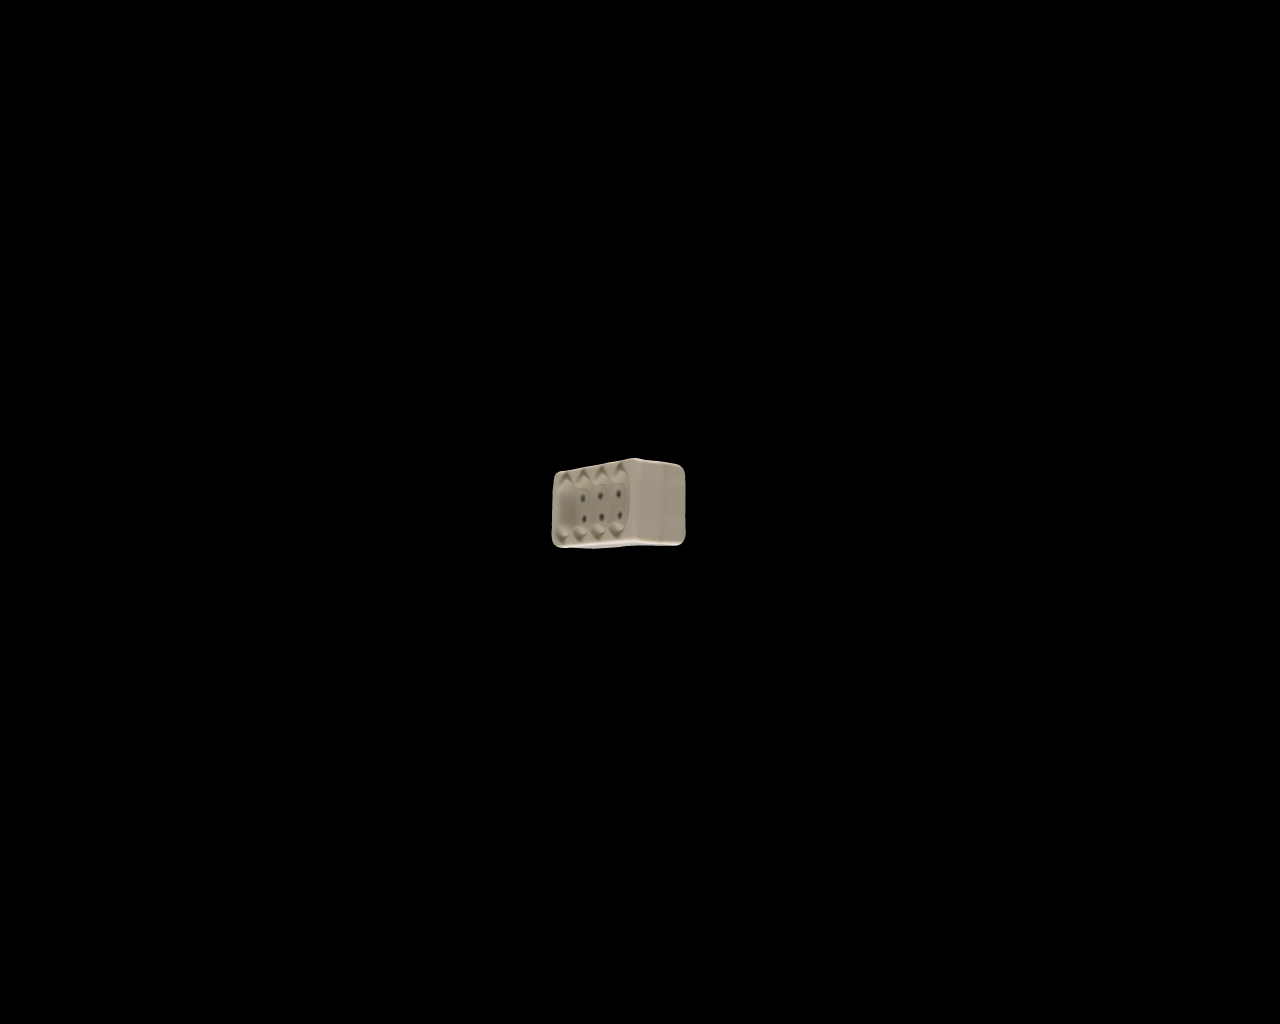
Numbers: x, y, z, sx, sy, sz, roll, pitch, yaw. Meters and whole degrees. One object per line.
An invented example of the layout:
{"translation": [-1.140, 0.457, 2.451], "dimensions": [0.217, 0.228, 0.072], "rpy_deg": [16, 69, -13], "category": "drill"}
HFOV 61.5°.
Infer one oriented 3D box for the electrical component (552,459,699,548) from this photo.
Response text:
{"translation": [0.001, -0.003, 0.650], "dimensions": [0.076, 0.047, 0.083], "rpy_deg": [4, -6, -39], "category": "electrical component"}
